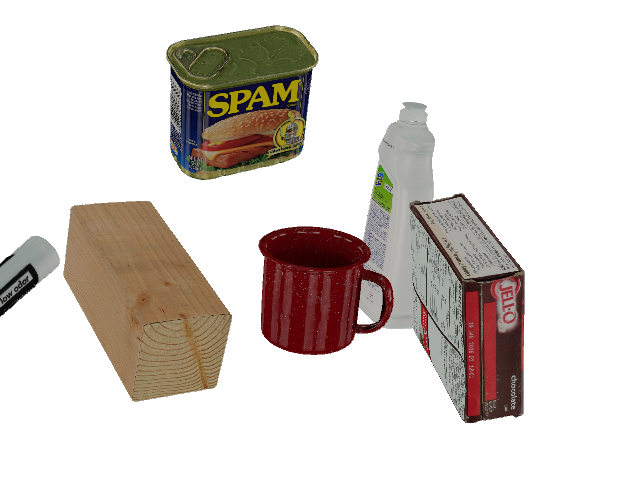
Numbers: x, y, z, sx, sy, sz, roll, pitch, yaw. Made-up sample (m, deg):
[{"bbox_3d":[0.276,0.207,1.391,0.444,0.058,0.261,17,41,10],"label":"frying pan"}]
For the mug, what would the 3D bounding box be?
[{"bbox_3d":[0.004,0.045,0.889,0.117,0.081,0.093,10,23,13],"label":"mug"}]

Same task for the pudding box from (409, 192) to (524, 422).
[{"bbox_3d":[0.082,0.035,0.608,0.039,0.090,0.113,-8,26,-9],"label":"pudding box"}]

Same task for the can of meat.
[{"bbox_3d":[-0.057,-0.096,0.755,0.102,0.084,0.057,-14,47,-22],"label":"can of meat"}]

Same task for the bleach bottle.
[{"bbox_3d":[0.094,-0.032,1.229,0.068,0.251,0.103,-2,22,-24],"label":"bleach bottle"}]

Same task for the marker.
[{"bbox_3d":[-0.162,0.040,0.470,0.020,0.020,0.121,0,35,39],"label":"marker"}]

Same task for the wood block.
[{"bbox_3d":[-0.176,0.052,1.051,0.090,0.091,0.206,-5,35,-32],"label":"wood block"}]
